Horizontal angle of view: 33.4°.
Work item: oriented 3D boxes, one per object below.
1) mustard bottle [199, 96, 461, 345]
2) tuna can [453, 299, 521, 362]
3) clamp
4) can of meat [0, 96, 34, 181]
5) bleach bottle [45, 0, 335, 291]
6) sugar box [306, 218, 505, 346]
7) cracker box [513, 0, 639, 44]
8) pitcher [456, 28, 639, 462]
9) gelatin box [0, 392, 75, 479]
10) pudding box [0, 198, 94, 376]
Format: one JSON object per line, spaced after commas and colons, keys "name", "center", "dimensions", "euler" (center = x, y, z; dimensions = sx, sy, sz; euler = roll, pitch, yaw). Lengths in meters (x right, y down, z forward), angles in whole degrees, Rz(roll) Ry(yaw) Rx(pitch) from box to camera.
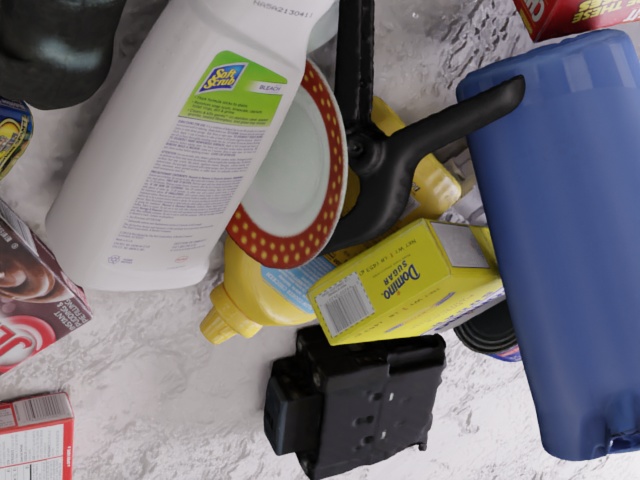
{"name": "mustard bottle", "center": [-0.005, 0.001, 0.699], "dimensions": [0.192, 0.058, 0.096], "euler": [-42, 133, 8]}
{"name": "tuna can", "center": [0.139, 0.047, 0.792], "dimensions": [0.033, 0.086, 0.086], "euler": [23, 112, -40]}
{"name": "clamp", "center": [0.022, -0.065, 0.620], "dimensions": [0.172, 0.120, 0.039], "euler": [-48, 163, 20]}
{"name": "can of meat", "center": [-0.204, -0.044, 0.538], "dimensions": [0.102, 0.057, 0.083], "euler": [-48, 168, 9]}
{"name": "bleach bottle", "center": [-0.055, -0.075, 0.563], "dimensions": [0.102, 0.068, 0.251], "euler": [-2, 141, -43]}
{"name": "sugar box", "center": [0.075, 0.029, 0.702], "dimensions": [0.093, 0.048, 0.176], "euler": [-32, 161, 25]}
{"name": "cracker box", "center": [0.208, -0.211, 0.583], "dimensions": [0.164, 0.072, 0.214], "euler": [-14, 158, -17]}
{"name": "pitcher", "center": [0.170, 0.000, 0.658], "dimensions": [0.144, 0.149, 0.243], "euler": [-19, 94, -20]}
{"name": "gelatin box", "center": [-0.213, 0.144, 0.724], "dimensions": [0.089, 0.030, 0.073], "euler": [-7, 129, -22]}
{"name": "pudding box", "center": [-0.202, 0.030, 0.633], "dimensions": [0.090, 0.039, 0.113], "euler": [-32, 133, -1]}
